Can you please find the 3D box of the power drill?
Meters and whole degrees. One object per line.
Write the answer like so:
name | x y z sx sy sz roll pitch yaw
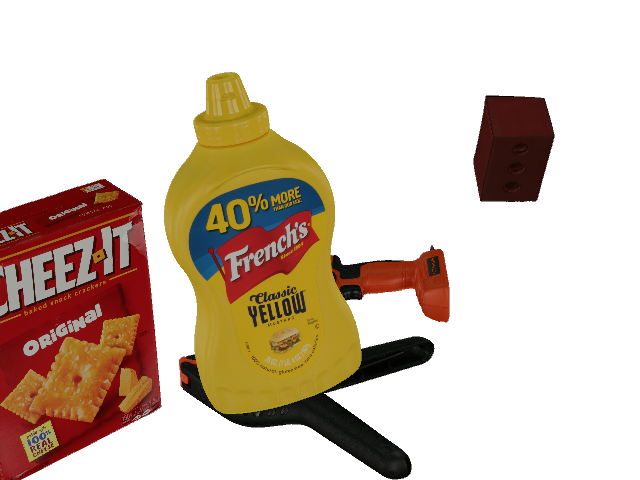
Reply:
power drill | 0.054 0.060 1.242 0.187 0.057 0.184 0 28 3

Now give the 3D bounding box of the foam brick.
foam brick | 0.164 -0.078 0.916 0.053 0.051 0.078 0 -43 -2

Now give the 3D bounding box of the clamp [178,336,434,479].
clamp | -0.010 0.115 0.870 0.210 0.036 0.164 10 30 16

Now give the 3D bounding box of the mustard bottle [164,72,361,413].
mustard bottle | -0.037 -0.001 0.605 0.096 0.191 0.058 -15 23 -12

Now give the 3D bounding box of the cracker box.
cracker box | -0.222 0.076 0.895 0.163 0.214 0.072 -23 35 -36
